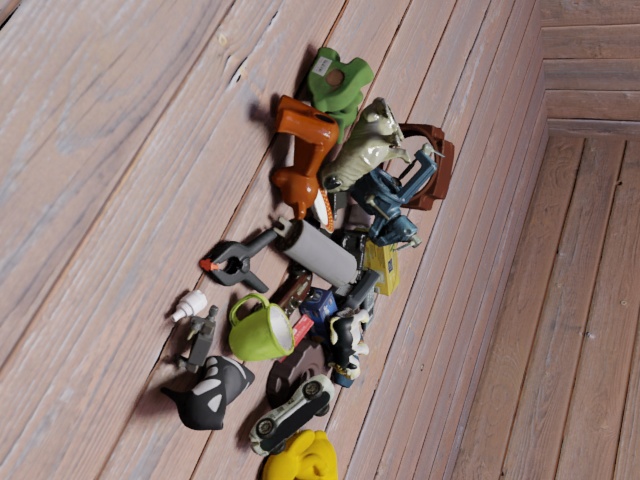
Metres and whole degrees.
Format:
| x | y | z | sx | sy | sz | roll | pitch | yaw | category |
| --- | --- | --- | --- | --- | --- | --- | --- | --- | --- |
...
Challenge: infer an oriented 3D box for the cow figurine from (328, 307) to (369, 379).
| x | y | z | sx | sy | sz | roll | pitch | yaw | category |
| --- | --- | --- | --- | --- | --- | --- | --- | --- | --- |
| 0.056 | 0.237 | 1.178 | 0.098 | 0.068 | 0.167 | -14 | 108 | -51 | cow figurine |

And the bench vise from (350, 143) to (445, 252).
| x | y | z | sx | sy | sz | roll | pitch | yaw | category |
| --- | --- | --- | --- | --- | --- | --- | --- | --- | --- |
| 0.179 | -0.103 | 1.190 | 0.129 | 0.224 | 0.240 | 4 | 133 | -51 | bench vise |

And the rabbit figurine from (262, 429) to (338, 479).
| x | y | z | sx | sy | sz | roll | pitch | yaw | category |
| --- | --- | --- | --- | --- | --- | --- | --- | --- | --- |
| -0.046 | 0.483 | 1.165 | 0.173 | 0.122 | 0.162 | 4 | 93 | -40 | rabbit figurine |

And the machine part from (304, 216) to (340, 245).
| x | y | z | sx | sy | sz | roll | pitch | yaw | category |
| --- | --- | --- | --- | --- | --- | --- | --- | --- | --- |
| -0.002 | -0.003 | 1.158 | 0.138 | 0.039 | 0.084 | 15 | 81 | -58 | machine part |

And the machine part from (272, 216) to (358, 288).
| x | y | z | sx | sy | sz | roll | pitch | yaw | category |
| --- | --- | --- | --- | --- | --- | --- | --- | --- | --- |
| -0.005 | 0.027 | 1.076 | 0.243 | 0.079 | 0.079 | 37 | 66 | -37 | machine part |

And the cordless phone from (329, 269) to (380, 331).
| x | y | z | sx | sy | sz | roll | pitch | yaw | category |
| --- | --- | --- | --- | --- | --- | --- | --- | --- | --- |
| 0.090 | 0.172 | 1.324 | 0.146 | 0.089 | 0.184 | -47 | 141 | -43 | cordless phone |

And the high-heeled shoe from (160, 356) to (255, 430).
| x | y | z | sx | sy | sz | roll | pitch | yaw | category |
| --- | --- | --- | --- | --- | --- | --- | --- | --- | --- |
| -0.146 | 0.255 | 0.890 | 0.248 | 0.145 | 0.086 | 5 | 95 | -58 | high-heeled shoe |

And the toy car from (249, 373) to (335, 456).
| x | y | z | sx | sy | sz | roll | pitch | yaw | category |
| --- | --- | --- | --- | --- | --- | --- | --- | --- | --- |
| -0.055 | 0.348 | 1.070 | 0.202 | 0.056 | 0.073 | -35 | 129 | -19 | toy car |

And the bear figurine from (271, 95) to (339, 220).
| x | y | z | sx | sy | sz | roll | pitch | yaw | category |
| --- | --- | --- | --- | --- | --- | --- | --- | --- | --- |
| -0.046 | -0.147 | 0.993 | 0.120 | 0.132 | 0.195 | -93 | -154 | -57 | bear figurine |

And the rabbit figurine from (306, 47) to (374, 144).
| x | y | z | sx | sy | sz | roll | pitch | yaw | category |
| --- | --- | --- | --- | --- | --- | --- | --- | --- | --- |
| 0.041 | -0.271 | 1.078 | 0.170 | 0.121 | 0.159 | 50 | 59 | -70 | rabbit figurine |

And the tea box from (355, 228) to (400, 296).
| x | y | z | sx | sy | sz | roll | pitch | yaw | category |
| --- | --- | --- | --- | --- | --- | --- | --- | --- | --- |
| 0.140 | 0.048 | 1.352 | 0.068 | 0.098 | 0.169 | -43 | 136 | -44 | tea box |

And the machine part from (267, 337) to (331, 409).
| x | y | z | sx | sy | sz | roll | pitch | yaw | category |
| --- | --- | --- | --- | --- | --- | --- | --- | --- | --- |
| -0.043 | 0.304 | 1.166 | 0.179 | 0.056 | 0.179 | -22 | 117 | -53 | machine part |

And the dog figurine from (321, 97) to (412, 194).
| x | y | z | sx | sy | sz | roll | pitch | yaw | category |
| --- | --- | --- | --- | --- | --- | --- | --- | --- | --- |
| 0.077 | -0.201 | 1.144 | 0.121 | 0.191 | 0.172 | 48 | 28 | -47 | dog figurine |

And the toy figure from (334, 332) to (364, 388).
| x | y | z | sx | sy | sz | roll | pitch | yaw | category |
| --- | --- | --- | --- | --- | --- | --- | --- | --- | --- |
| 0.078 | 0.296 | 1.367 | 0.064 | 0.058 | 0.154 | 129 | -18 | -70 | toy figure |

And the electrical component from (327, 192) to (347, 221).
| x | y | z | sx | sy | sz | roll | pitch | yaw | category |
| --- | --- | --- | --- | --- | --- | --- | --- | --- | --- |
| 0.041 | -0.092 | 1.216 | 0.063 | 0.021 | 0.094 | -19 | 114 | -56 | electrical component |

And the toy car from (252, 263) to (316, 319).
| x | y | z | sx | sy | sz | roll | pitch | yaw | category |
| --- | --- | --- | --- | --- | --- | --- | --- | --- | --- |
| -0.064 | 0.125 | 1.081 | 0.202 | 0.053 | 0.089 | -46 | 133 | -41 | toy car |

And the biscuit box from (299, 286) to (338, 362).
| x | y | z | sx | sy | sz | roll | pitch | yaw | category |
| --- | --- | --- | --- | --- | --- | --- | --- | --- | --- |
| 0.011 | 0.196 | 1.217 | 0.063 | 0.059 | 0.202 | -53 | 140 | -37 | biscuit box |

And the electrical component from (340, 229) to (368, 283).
| x | y | z | sx | sy | sz | roll | pitch | yaw | category |
| --- | --- | --- | --- | --- | --- | --- | --- | --- | --- |
| 0.075 | 0.034 | 1.239 | 0.134 | 0.058 | 0.114 | -34 | 134 | -80 | electrical component |

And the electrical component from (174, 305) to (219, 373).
| x | y | z | sx | sy | sz | roll | pitch | yaw | category |
| --- | --- | --- | --- | --- | --- | --- | --- | --- | --- |
| -0.196 | 0.160 | 0.855 | 0.078 | 0.045 | 0.102 | -96 | -150 | -60 | electrical component |

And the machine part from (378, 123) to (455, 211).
| x | y | z | sx | sy | sz | roll | pitch | yaw | category |
| --- | --- | --- | --- | --- | --- | --- | --- | --- | --- |
| 0.211 | -0.177 | 1.297 | 0.087 | 0.201 | 0.201 | 5 | 95 | -57 | machine part |
